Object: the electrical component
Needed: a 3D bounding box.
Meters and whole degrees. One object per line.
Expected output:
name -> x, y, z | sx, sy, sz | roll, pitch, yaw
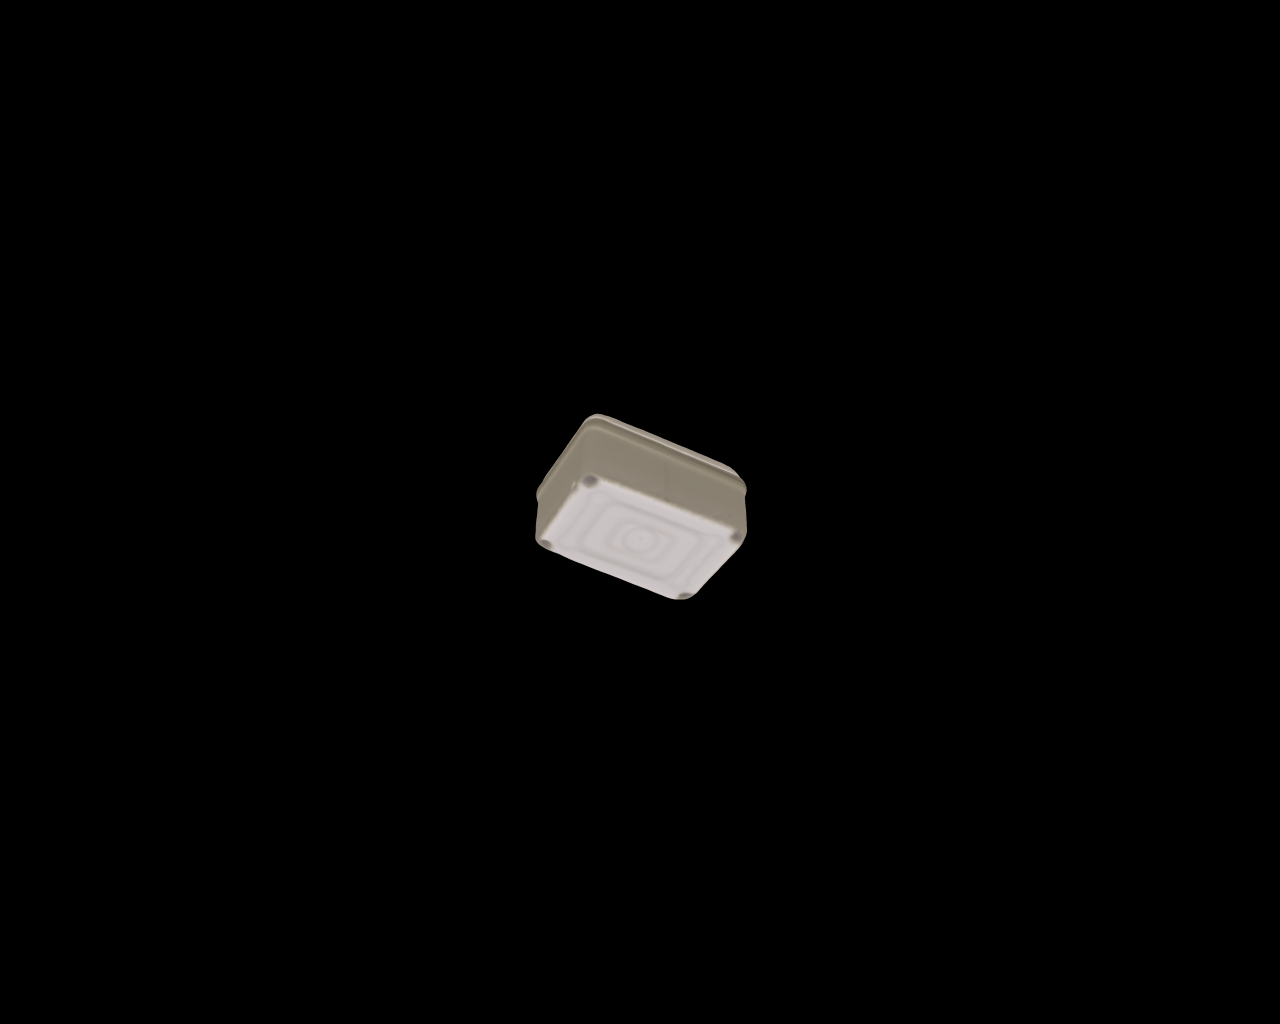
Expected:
electrical component -> 0.001, -0.003, 0.650 | 0.113, 0.057, 0.078 | 22, -48, -21
